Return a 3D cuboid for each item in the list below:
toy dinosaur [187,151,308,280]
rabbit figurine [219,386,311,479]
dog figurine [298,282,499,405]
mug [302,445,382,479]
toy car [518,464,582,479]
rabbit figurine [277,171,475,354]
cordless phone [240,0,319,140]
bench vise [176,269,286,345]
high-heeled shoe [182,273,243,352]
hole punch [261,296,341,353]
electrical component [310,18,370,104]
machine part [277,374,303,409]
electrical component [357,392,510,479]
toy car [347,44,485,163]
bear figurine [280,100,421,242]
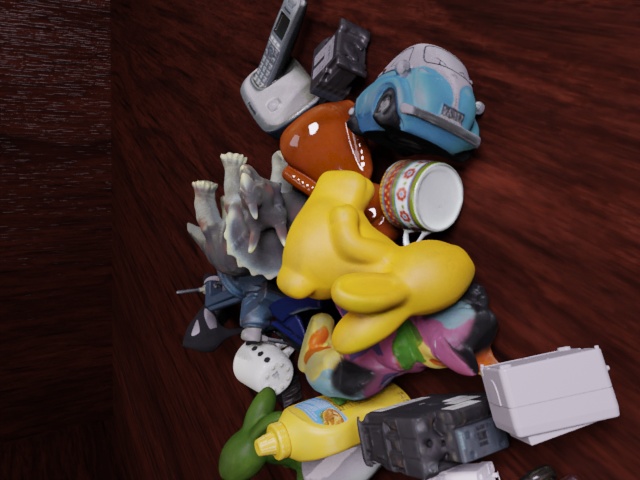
[{"bbox_3d":[-0.120,-0.011,0.810,0.405,0.131,0.192,-36,55,57],"label":"toy dinosaur"},{"bbox_3d":[-0.072,0.321,0.837,0.121,0.170,0.159,35,125,53],"label":"rabbit figurine"},{"bbox_3d":[0.090,0.118,0.573,0.219,0.108,0.191,24,90,52],"label":"dog figurine"},{"bbox_3d":[0.034,0.286,0.729,0.107,0.080,0.109,-39,67,27],"label":"mug"},{"bbox_3d":[0.178,0.291,0.483,0.202,0.053,0.089,-55,41,16],"label":"toy car"},{"bbox_3d":[0.054,0.022,0.508,0.173,0.162,0.121,16,131,21],"label":"rabbit figurine"},{"bbox_3d":[-0.040,-0.254,0.786,0.147,0.089,0.184,60,138,38],"label":"cordless phone"},{"bbox_3d":[-0.138,0.085,0.950,0.241,0.129,0.223,-22,67,42],"label":"bench vise"},{"bbox_3d":[-0.258,0.152,1.164,0.249,0.145,0.086,43,129,48],"label":"high-heeled shoe"},{"bbox_3d":[0.003,0.093,0.719,0.116,0.142,0.092,23,117,42],"label":"hole punch"},{"bbox_3d":[0.016,-0.222,0.706,0.119,0.048,0.075,-23,55,58],"label":"electrical component"},{"bbox_3d":[-0.077,0.259,0.974,0.139,0.039,0.084,3,92,62],"label":"machine part"},{"bbox_3d":[0.118,0.192,0.540,0.134,0.115,0.058,-29,71,60],"label":"electrical component"},{"bbox_3d":[0.101,-0.142,0.549,0.103,0.109,0.162,-68,21,2],"label":"toy car"},{"bbox_3d":[0.041,-0.071,0.664,0.120,0.132,0.196,-40,88,18],"label":"bear figurine"}]
